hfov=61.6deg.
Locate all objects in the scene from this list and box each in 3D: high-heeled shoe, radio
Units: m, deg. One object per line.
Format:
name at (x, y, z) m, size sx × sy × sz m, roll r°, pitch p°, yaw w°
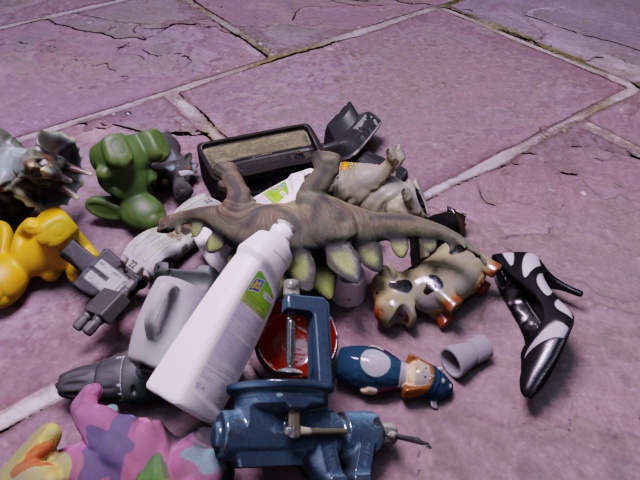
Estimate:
high-heeled shoe at (0.278, 0.103, 0.761) m, size 0.145 × 0.086 × 0.249 m, roll 23°, pitch 43°, yaw 26°
radio at (-0.107, -0.143, 1.024) m, size 0.230 × 0.073 × 0.131 m, roll -15°, pitch 45°, yaw -15°

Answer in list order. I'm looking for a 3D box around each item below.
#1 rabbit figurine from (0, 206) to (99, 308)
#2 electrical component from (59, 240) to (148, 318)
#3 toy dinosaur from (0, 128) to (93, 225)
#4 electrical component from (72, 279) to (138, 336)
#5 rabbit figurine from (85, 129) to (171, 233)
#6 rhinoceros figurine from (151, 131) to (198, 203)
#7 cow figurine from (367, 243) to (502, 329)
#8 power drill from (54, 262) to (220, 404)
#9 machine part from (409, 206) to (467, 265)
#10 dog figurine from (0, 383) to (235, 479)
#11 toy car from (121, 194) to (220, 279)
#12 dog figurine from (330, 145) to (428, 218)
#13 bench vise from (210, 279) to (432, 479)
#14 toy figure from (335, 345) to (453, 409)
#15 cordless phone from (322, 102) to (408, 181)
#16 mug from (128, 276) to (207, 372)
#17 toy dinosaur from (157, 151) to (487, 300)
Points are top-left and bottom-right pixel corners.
rabbit figurine at (-0.452, 0.025, 0.824) m, size 0.163 × 0.121 × 0.173 m, roll 30°, pitch 66°, yaw 33°
electrical component at (-0.326, 0.053, 0.795) m, size 0.119 × 0.047 × 0.075 m, roll 33°, pitch 69°, yaw 2°
toy dinosaur at (-0.540, -0.083, 0.903) m, size 0.405 × 0.192 × 0.131 m, roll -25°, pitch 46°, yaw 34°
electrical component at (-0.293, 0.089, 0.736) m, size 0.063 × 0.021 × 0.094 m, roll 6°, pitch 50°, yaw 46°
rabbit figurine at (-0.331, -0.085, 0.918) m, size 0.159 × 0.170 × 0.121 m, roll -17°, pitch 5°, yaw 29°
rhinoceros figurine at (-0.291, -0.138, 1.028) m, size 0.112 × 0.073 × 0.190 m, roll -7°, pitch 41°, yaw -23°
cow figurine at (0.158, 0.064, 0.797) m, size 0.195 × 0.085 × 0.127 m, roll -32°, pitch 58°, yaw -26°
power drill at (-0.218, 0.126, 0.738) m, size 0.232 × 0.085 × 0.207 m, roll 2°, pitch 39°, yaw 2°
machine part at (0.192, -0.011, 0.890) m, size 0.139 × 0.084 × 0.039 m, roll -28°, pitch 21°, yaw -37°
dog figurine at (-0.201, 0.263, 0.574) m, size 0.219 × 0.108 × 0.191 m, roll 27°, pitch 52°, yaw 20°
toy car at (-0.238, -0.007, 0.893) m, size 0.074 × 0.056 × 0.202 m, roll 27°, pitch 49°, yaw 25°
dog figurine at (0.078, -0.062, 0.944) m, size 0.191 × 0.121 × 0.172 m, roll -25°, pitch 82°, yaw 22°
bench vise at (-0.009, 0.163, 0.613) m, size 0.224 × 0.129 × 0.240 m, roll 4°, pitch 67°, yaw -14°
toy figure at (0.098, 0.176, 0.701) m, size 0.155 × 0.057 × 0.064 m, roll 9°, pitch 83°, yaw 8°
cordless phone at (0.105, -0.187, 1.081) m, size 0.184 × 0.088 × 0.146 m, roll 27°, pitch 48°, yaw 11°
mug at (-0.185, 0.104, 0.648) m, size 0.081 × 0.109 × 0.107 m, roll 19°, pitch 64°, yaw 3°
toy dinosaur at (-0.011, -0.017, 0.763) m, size 0.472 × 0.105 × 0.198 m, roll -4°, pitch 73°, yaw 8°
